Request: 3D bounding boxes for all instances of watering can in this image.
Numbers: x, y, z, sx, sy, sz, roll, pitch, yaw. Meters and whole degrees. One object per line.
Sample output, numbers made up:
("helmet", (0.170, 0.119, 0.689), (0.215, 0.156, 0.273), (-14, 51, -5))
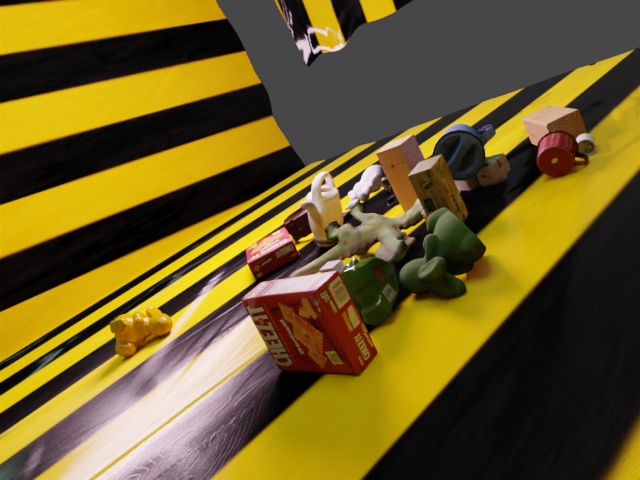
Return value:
("watering can", (0.005, -0.078, 1.560), (0.104, 0.221, 0.353), (-5, 20, 16))

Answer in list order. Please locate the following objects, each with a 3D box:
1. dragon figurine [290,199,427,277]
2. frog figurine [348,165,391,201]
("dragon figurine", (0.121, 0.012, 1.290), (0.413, 0.120, 0.245), (-39, 24, -9))
("frog figurine", (0.177, -0.208, 1.901), (0.159, 0.120, 0.141), (-13, 36, 11))
